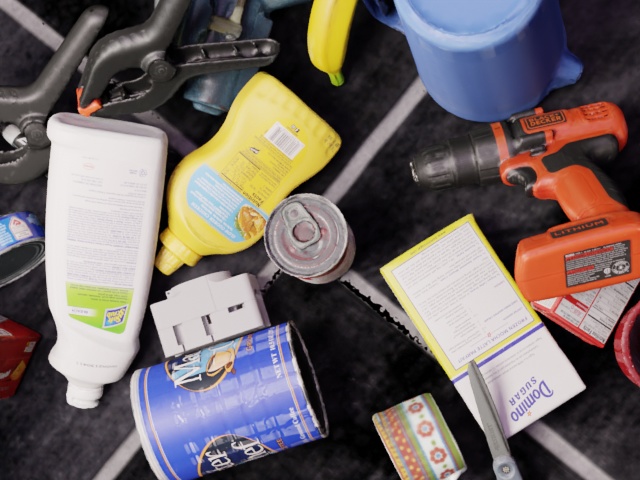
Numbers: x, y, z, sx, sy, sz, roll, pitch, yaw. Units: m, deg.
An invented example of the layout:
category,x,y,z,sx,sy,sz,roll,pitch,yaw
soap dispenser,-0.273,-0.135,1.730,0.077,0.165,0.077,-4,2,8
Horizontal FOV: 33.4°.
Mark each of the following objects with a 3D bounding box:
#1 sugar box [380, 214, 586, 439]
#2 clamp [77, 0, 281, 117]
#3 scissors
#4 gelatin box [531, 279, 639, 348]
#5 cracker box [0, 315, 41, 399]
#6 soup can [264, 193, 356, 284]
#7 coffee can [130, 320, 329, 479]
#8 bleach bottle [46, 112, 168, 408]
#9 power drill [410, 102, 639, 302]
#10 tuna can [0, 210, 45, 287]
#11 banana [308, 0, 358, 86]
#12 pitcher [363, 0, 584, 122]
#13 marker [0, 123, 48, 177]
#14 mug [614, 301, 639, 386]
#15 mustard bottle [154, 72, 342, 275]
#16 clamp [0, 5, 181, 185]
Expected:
category,x,y,z,sx,sy,sz,roll,pitch,yaw
sugar box,0.136,0.075,0.906,0.093,0.048,0.176,-32,85,3
clamp,-0.120,-0.146,0.866,0.172,0.120,0.039,-32,41,26
scissors,0.139,0.202,0.877,0.096,0.016,0.201,-33,100,12
gelatin box,0.225,0.035,0.888,0.073,0.030,0.089,31,89,-32
cracker box,-0.371,0.069,0.906,0.214,0.164,0.072,23,89,9
soup can,-0.006,0.001,0.900,0.068,0.102,0.068,-1,84,6
coffee can,-0.074,0.137,0.894,0.140,0.103,0.103,-18,82,4
bleach bottle,-0.195,0.024,0.913,0.102,0.068,0.251,9,106,-10
power drill,0.173,-0.036,0.857,0.184,0.057,0.187,-14,41,6
tuna can,-0.281,0.011,0.941,0.086,0.086,0.034,-34,79,2
banana,0.024,-0.226,0.903,0.037,0.069,0.198,20,107,8
pitcher,0.115,-0.178,0.835,0.149,0.242,0.145,-24,82,11
marker,-0.264,-0.081,0.982,0.121,0.020,0.020,40,90,9
mug,0.289,0.074,0.868,0.093,0.081,0.117,14,86,8
mustard bottle,-0.076,-0.046,0.929,0.096,0.058,0.191,40,93,-24
clamp,-0.242,-0.110,0.922,0.210,0.036,0.164,-12,124,3
